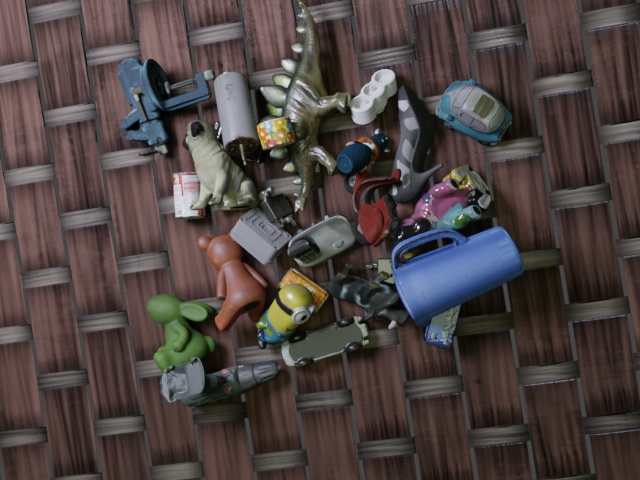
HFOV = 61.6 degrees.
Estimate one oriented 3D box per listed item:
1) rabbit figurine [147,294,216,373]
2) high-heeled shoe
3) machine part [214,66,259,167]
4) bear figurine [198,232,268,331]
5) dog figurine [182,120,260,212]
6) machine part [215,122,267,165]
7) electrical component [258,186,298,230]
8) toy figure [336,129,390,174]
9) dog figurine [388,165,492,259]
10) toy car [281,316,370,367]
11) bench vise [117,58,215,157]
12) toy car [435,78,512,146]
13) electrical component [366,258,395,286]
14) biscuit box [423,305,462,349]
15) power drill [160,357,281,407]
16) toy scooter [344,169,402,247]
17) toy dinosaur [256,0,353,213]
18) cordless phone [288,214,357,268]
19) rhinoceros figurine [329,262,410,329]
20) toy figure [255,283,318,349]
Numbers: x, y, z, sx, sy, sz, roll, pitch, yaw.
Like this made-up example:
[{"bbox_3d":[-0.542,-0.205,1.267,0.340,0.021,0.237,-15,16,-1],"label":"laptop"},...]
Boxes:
[{"bbox_3d":[-0.316,0.194,1.200,0.159,0.121,0.170,-26,91,-2],"label":"rabbit figurine"},{"bbox_3d":[0.183,-0.210,1.192,0.145,0.086,0.249,-30,67,35],"label":"high-heeled shoe"},{"bbox_3d":[-0.181,-0.272,1.159,0.079,0.079,0.243,-13,71,5],"label":"machine part"},{"bbox_3d":[-0.201,0.083,1.204,0.196,0.120,0.131,55,140,27],"label":"bear figurine"},{"bbox_3d":[-0.211,-0.164,1.185,0.121,0.172,0.190,-8,84,34],"label":"dog figurine"},{"bbox_3d":[-0.187,-0.217,1.227,0.139,0.039,0.084,24,88,6],"label":"machine part"},{"bbox_3d":[-0.094,-0.070,1.195,0.045,0.078,0.102,-33,81,46],"label":"electrical component"},{"bbox_3d":[0.095,-0.193,1.165,0.058,0.154,0.064,16,127,34],"label":"toy figure"},{"bbox_3d":[0.244,-0.051,1.161,0.108,0.191,0.219,51,129,0],"label":"dog figurine"},{"bbox_3d":[0.012,0.228,1.203,0.202,0.056,0.073,-18,83,4],"label":"toy car"},{"bbox_3d":[-0.340,-0.310,1.202,0.241,0.129,0.223,-16,92,9],"label":"bench vise"},{"bbox_3d":[0.332,-0.274,1.146,0.162,0.103,0.109,35,95,6],"label":"toy car"},{"bbox_3d":[0.150,0.073,1.204,0.094,0.021,0.063,-2,91,6],"label":"electrical component"},{"bbox_3d":[0.279,0.132,1.173,0.059,0.063,0.202,13,91,7],"label":"biscuit box"},{"bbox_3d":[-0.224,0.298,1.156,0.232,0.207,0.086,-21,72,16],"label":"power drill"},{"bbox_3d":[0.126,-0.083,1.151,0.135,0.075,0.184,-22,72,34],"label":"toy scooter"},{"bbox_3d":[-0.032,-0.294,1.178,0.199,0.105,0.471,8,91,6],"label":"toy dinosaur"},{"bbox_3d":[-0.001,-0.003,1.138,0.147,0.184,0.088,-27,84,5],"label":"cordless phone"},{"bbox_3d":[0.107,0.126,1.172,0.190,0.073,0.112,24,115,12],"label":"rhinoceros figurine"},{"bbox_3d":[-0.083,0.167,1.172,0.089,0.082,0.180,43,125,-4],"label":"toy figure"}]
